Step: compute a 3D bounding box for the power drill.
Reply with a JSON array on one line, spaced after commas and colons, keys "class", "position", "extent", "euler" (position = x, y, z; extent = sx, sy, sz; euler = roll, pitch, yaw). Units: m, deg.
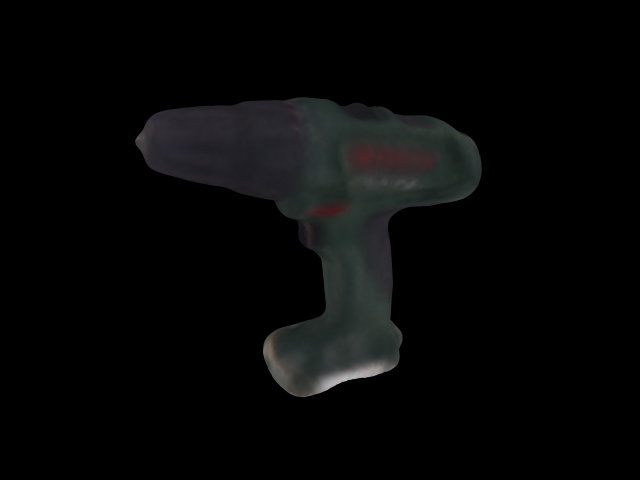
[{"class": "power drill", "position": [0.004, 0.001, 0.400], "extent": [0.230, 0.208, 0.075], "euler": [-13, 32, -22]}]
